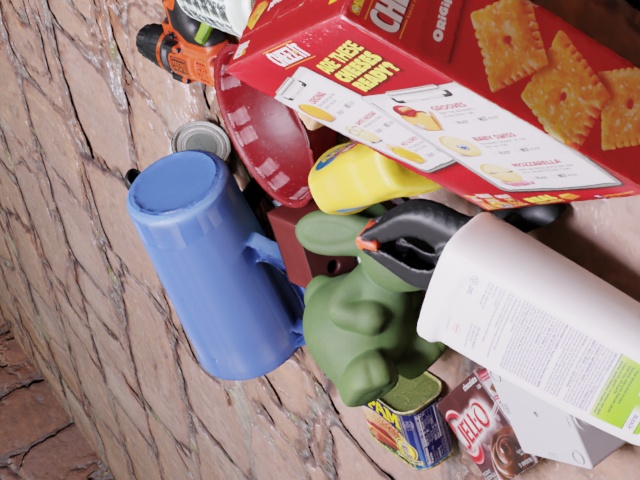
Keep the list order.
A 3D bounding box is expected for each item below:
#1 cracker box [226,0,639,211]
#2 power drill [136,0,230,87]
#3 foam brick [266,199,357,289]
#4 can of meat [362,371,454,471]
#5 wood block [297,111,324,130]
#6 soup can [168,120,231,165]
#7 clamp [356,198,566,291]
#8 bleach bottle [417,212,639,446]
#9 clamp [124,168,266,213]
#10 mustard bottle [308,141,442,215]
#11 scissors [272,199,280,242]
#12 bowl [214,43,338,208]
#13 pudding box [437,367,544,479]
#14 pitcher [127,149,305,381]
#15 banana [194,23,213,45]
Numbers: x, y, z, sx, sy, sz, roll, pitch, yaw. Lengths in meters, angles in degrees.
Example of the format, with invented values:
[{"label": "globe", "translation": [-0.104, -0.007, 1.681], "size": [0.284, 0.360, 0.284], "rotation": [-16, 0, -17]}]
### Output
[{"label": "cracker box", "translation": [0.075, -0.093, 0.626], "size": [0.213, 0.072, 0.164], "rotation": [26, 168, -22]}, {"label": "power drill", "translation": [-0.152, -0.249, 1.066], "size": [0.185, 0.057, 0.187], "rotation": [26, 141, 47]}, {"label": "foam brick", "translation": [-0.007, 0.001, 1.014], "size": [0.051, 0.052, 0.078], "rotation": [20, 134, 54]}, {"label": "can of meat", "translation": [0.082, 0.168, 1.052], "size": [0.102, 0.057, 0.084], "rotation": [30, 144, 51]}, {"label": "wood block", "translation": [0.029, -0.175, 0.742], "size": [0.091, 0.090, 0.206], "rotation": [56, 156, 12]}, {"label": "soup can", "translation": [-0.140, -0.081, 1.207], "size": [0.068, 0.068, 0.102], "rotation": [55, 155, 15]}, {"label": "clamp", "translation": [0.111, 0.018, 0.800], "size": [0.172, 0.039, 0.120], "rotation": [5, 121, 37]}, {"label": "bleach bottle", "translation": [0.188, 0.084, 0.695], "size": [0.251, 0.068, 0.103], "rotation": [33, 136, 22]}, {"label": "clamp", "translation": [-0.124, -0.015, 1.201], "size": [0.210, 0.164, 0.036], "rotation": [83, -166, -53]}, {"label": "mustard bottle", "translation": [0.044, -0.056, 0.832], "size": [0.058, 0.096, 0.192], "rotation": [65, 156, -5]}, {"label": "scissors", "translation": [-0.044, -0.033, 1.117], "size": [0.096, 0.016, 0.201], "rotation": [21, 138, 61]}, {"label": "bowl", "translation": [-0.032, -0.112, 0.973], "size": [0.162, 0.055, 0.162], "rotation": [45, 152, 33]}, {"label": "pudding box", "translation": [0.153, 0.157, 0.919], "size": [0.090, 0.039, 0.114], "rotation": [55, 156, 14]}, {"label": "pitcher", "translation": [-0.098, 0.026, 1.114], "size": [0.145, 0.149, 0.243], "rotation": [58, 173, 47]}, {"label": "banana", "translation": [-0.124, -0.272, 0.950], "size": [0.037, 0.069, 0.197], "rotation": [21, 148, 53]}]
